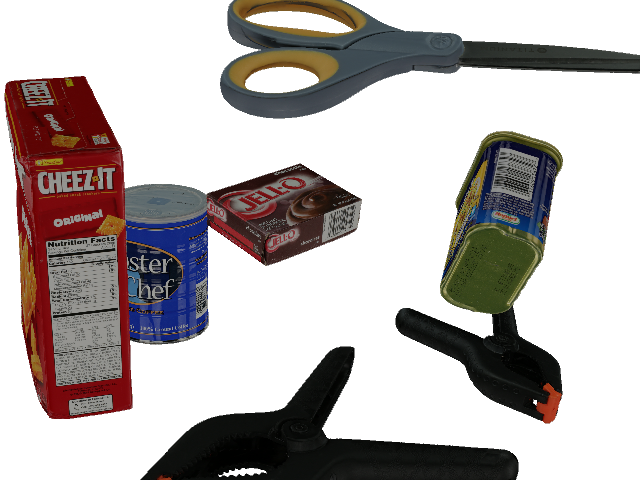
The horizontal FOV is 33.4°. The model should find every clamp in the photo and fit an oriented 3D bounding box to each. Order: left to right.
[{"bbox_3d":[-0.015,0.118,0.619,0.209,0.036,0.165,-9,24,-29],"label":"clamp"},{"bbox_3d":[0.160,0.096,0.934,0.120,0.039,0.172,-19,39,-29],"label":"clamp"}]

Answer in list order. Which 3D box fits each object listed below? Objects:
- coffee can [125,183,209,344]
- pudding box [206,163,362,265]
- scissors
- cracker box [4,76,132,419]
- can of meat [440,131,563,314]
[{"bbox_3d":[-0.167,0.023,1.113,0.103,0.140,0.103,2,22,-1],"label":"coffee can"},{"bbox_3d":[-0.033,-0.026,0.966,0.113,0.039,0.090,-19,38,-37],"label":"pudding box"},{"bbox_3d":[0.042,-0.077,0.488,0.202,0.016,0.096,16,49,18],"label":"scissors"},{"bbox_3d":[-0.194,0.002,0.811,0.072,0.214,0.164,-7,28,-19],"label":"cracker box"},{"bbox_3d":[0.122,-0.009,0.730,0.057,0.084,0.102,18,-36,1],"label":"can of meat"}]
